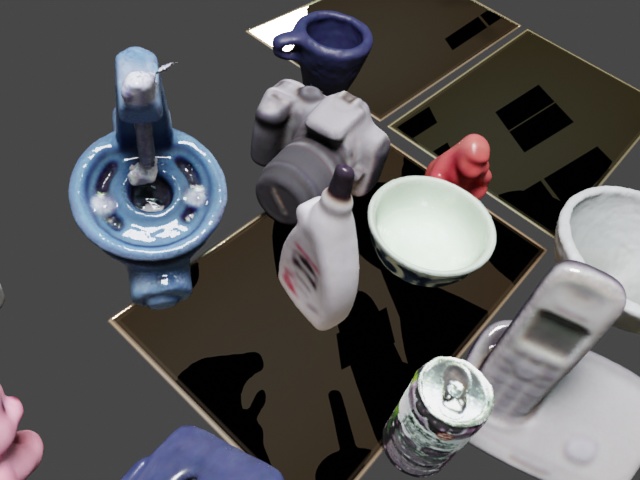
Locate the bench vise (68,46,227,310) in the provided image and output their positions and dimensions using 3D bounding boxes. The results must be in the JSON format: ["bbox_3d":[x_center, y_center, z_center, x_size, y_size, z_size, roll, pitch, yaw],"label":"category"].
[{"bbox_3d":[-0.153,-0.076,0.464,0.122,0.220,0.207,-22,59,-26],"label":"bench vise"}]

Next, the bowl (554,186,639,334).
[{"bbox_3d":[0.301,0.030,0.565,0.167,0.075,0.167,6,51,-7],"label":"bowl"}]

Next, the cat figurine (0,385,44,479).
[{"bbox_3d":[-0.212,0.136,0.347,0.067,0.118,0.127,-16,57,-22],"label":"cat figurine"}]

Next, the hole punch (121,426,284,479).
[{"bbox_3d":[-0.087,0.178,0.357,0.101,0.091,0.109,31,52,13],"label":"hole punch"}]

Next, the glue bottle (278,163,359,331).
[{"bbox_3d":[0.004,0.002,0.463,0.037,0.173,0.078,-30,62,-30],"label":"glue bottle"}]

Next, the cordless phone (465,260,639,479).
[{"bbox_3d":[0.187,0.100,0.414,0.147,0.185,0.094,22,51,7],"label":"cordless phone"}]

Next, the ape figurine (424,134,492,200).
[{"bbox_3d":[0.149,-0.071,0.604,0.078,0.092,0.076,-4,53,-14],"label":"ape figurine"}]

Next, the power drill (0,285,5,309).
[{"bbox_3d":[-0.296,-0.021,0.397,0.076,0.208,0.229,-30,63,-30],"label":"power drill"}]

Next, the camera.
[{"bbox_3d":[-0.016,-0.091,0.581,0.143,0.101,0.137,30,52,13],"label":"camera"}]

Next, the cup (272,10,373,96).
[{"bbox_3d":[-0.002,-0.207,0.681,0.118,0.095,0.091,-11,54,-19],"label":"cup"}]
